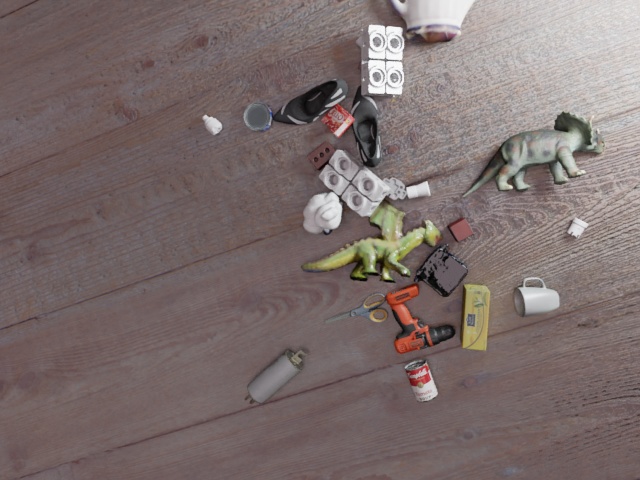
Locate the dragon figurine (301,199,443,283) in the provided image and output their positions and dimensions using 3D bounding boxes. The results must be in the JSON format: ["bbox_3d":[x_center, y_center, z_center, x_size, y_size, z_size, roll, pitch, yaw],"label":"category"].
[{"bbox_3d":[0.156,-0.003,1.526,0.410,0.121,0.246,5,76,8],"label":"dragon figurine"}]

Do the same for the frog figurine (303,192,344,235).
[{"bbox_3d":[0.005,-0.076,1.501,0.136,0.160,0.123,-44,85,10],"label":"frog figurine"}]

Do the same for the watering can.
[{"bbox_3d":[0.364,-0.669,1.447,0.347,0.104,0.224,1,94,9],"label":"watering can"}]
